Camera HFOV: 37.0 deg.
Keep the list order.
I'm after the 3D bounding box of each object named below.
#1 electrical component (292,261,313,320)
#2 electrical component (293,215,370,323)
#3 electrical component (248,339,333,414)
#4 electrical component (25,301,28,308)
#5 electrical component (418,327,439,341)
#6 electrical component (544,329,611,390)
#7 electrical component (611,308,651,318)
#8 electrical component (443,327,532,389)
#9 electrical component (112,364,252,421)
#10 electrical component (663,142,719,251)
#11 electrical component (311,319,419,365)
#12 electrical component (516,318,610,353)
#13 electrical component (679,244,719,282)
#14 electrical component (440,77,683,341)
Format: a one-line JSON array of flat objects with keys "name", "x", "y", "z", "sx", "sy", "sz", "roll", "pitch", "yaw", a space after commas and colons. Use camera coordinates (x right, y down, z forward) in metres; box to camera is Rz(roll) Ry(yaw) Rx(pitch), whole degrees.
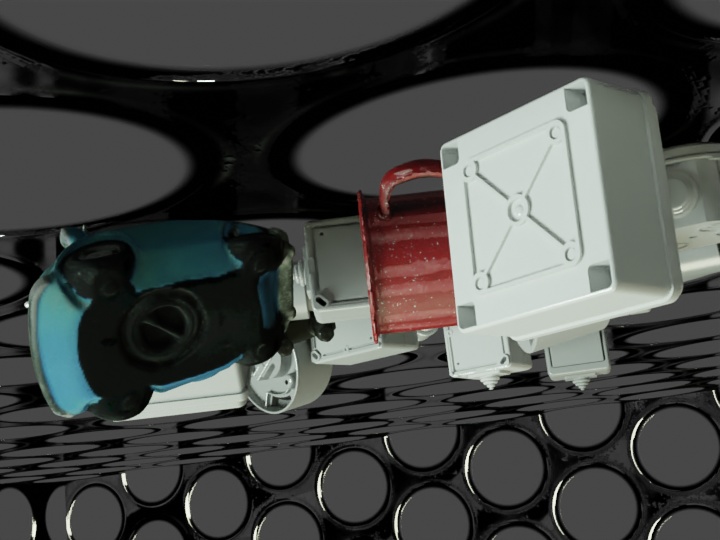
[{"name": "electrical component", "x": -0.035, "y": 0.014, "z": 0.811, "sx": 0.055, "sy": 0.045, "sz": 0.045, "roll": -6, "pitch": 168, "yaw": 0}, {"name": "electrical component", "x": 0.000, "y": 0.000, "z": 0.726, "sx": 0.096, "sy": 0.061, "sz": 0.061, "roll": -6, "pitch": 168, "yaw": 0}, {"name": "electrical component", "x": -0.074, "y": 0.079, "z": 0.970, "sx": 0.099, "sy": 0.099, "sz": 0.064, "roll": -17, "pitch": 170, "yaw": 39}, {"name": "electrical component", "x": -0.194, "y": 0.020, "z": 0.751, "sx": 0.077, "sy": 0.047, "sz": 0.066, "roll": -9, "pitch": 167, "yaw": 10}, {"name": "electrical component", "x": 0.062, "y": 0.047, "z": 1.032, "sx": 0.035, "sy": 0.035, "sz": 0.061, "roll": -2, "pitch": 165, "yaw": -20}, {"name": "electrical component", "x": 0.216, "y": 0.072, "z": 1.080, "sx": 0.062, "sy": 0.096, "sz": 0.061, "roll": -9, "pitch": 167, "yaw": 11}, {"name": "electrical component", "x": 0.242, "y": 0.007, "z": 0.916, "sx": 0.076, "sy": 0.047, "sz": 0.083, "roll": -10, "pitch": 167, "yaw": 16}, {"name": "electrical component", "x": 0.117, "y": 0.062, "z": 0.983, "sx": 0.062, "sy": 0.096, "sz": 0.061, "roll": -14, "pitch": 165, "yaw": 30}, {"name": "electrical component", "x": -0.139, "y": 0.060, "z": 0.823, "sx": 0.109, "sy": 0.056, "sz": 0.108, "roll": -7, "pitch": -154, "yaw": 1}, {"name": "electrical component", "x": 0.199, "y": -0.044, "z": 0.656, "sx": 0.080, "sy": 0.051, "sz": 0.080, "roll": -6, "pitch": 167, "yaw": -1}, {"name": "electrical component", "x": 0.009, "y": 0.044, "z": 0.928, "sx": 0.096, "sy": 0.061, "sz": 0.061, "roll": -17, "pitch": 164, "yaw": 40}, {"name": "electrical component", "x": 0.121, "y": -0.008, "z": 0.660, "sx": 0.060, "sy": 0.108, "sz": 0.108, "roll": -12, "pitch": 168, "yaw": -4}, {"name": "electrical component", "x": 0.245, "y": -0.011, "z": 0.840, "sx": 0.077, "sy": 0.044, "sz": 0.079, "roll": -12, "pitch": 166, "yaw": 25}, {"name": "electrical component", "x": 0.099, "y": -0.027, "z": 0.549, "sx": 0.056, "sy": 0.108, "sz": 0.109, "roll": 6, "pitch": 162, "yaw": -38}]
